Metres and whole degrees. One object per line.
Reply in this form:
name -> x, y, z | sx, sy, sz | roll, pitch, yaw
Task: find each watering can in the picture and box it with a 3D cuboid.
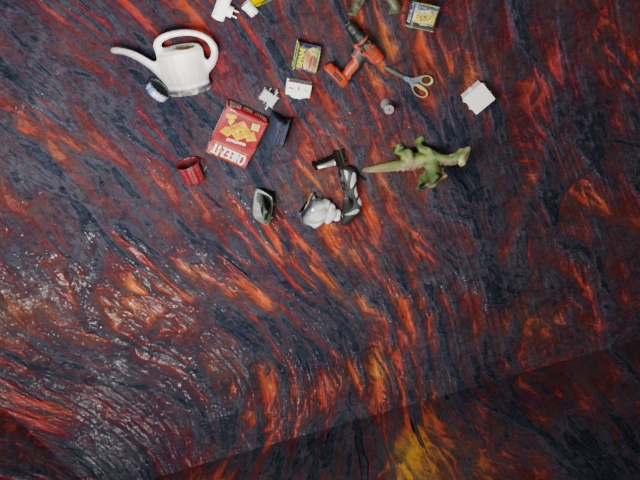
watering can -> -0.511, -0.594, 1.760 | 0.348, 0.106, 0.219 | -10, 124, 0

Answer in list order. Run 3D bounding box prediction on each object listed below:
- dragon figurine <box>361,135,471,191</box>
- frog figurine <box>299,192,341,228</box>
dragon figurine -> 0.374, -0.276, 1.973 | 0.409, 0.248, 0.120 | -22, 128, 7
frog figurine -> 0.006, -0.107, 2.119 | 0.159, 0.124, 0.137 | 28, 97, -9
